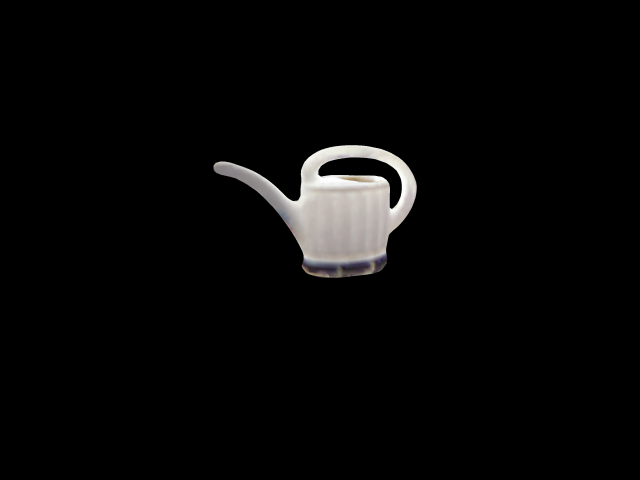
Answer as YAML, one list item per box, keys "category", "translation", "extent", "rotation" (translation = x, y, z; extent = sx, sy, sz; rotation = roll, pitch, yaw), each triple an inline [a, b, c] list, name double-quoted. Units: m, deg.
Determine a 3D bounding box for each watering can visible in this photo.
- category: "watering can"
  translation: [0.003, -0.043, 0.850]
  extent: [0.348, 0.222, 0.105]
  rotation: [-5, 13, -19]
